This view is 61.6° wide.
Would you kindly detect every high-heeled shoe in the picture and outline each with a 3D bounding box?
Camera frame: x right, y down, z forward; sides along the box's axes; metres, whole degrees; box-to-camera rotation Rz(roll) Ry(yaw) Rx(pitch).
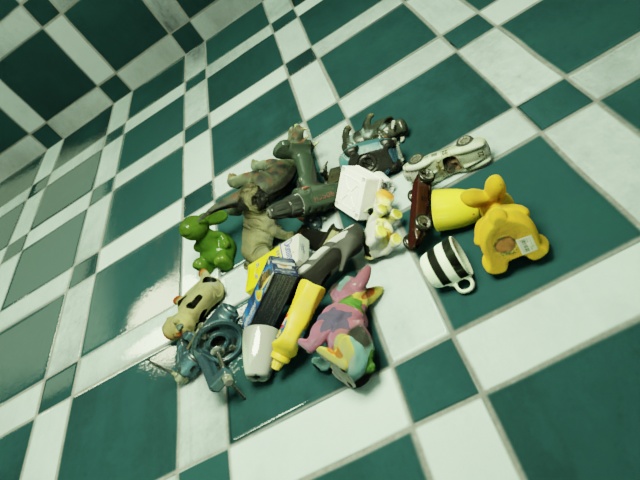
[{"bbox_3d":[-0.002,0.051,1.220,0.249,0.086,0.145,-27,31,37],"label":"high-heeled shoe"}]

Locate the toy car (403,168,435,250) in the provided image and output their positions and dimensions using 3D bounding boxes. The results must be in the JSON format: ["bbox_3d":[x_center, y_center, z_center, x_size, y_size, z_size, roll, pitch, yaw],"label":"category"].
[{"bbox_3d":[0.220,-0.066,1.172,0.053,0.089,0.202,16,52,-6],"label":"toy car"}]

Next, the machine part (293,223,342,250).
[{"bbox_3d":[-0.003,-0.004,1.325,0.139,0.039,0.084,8,66,40],"label":"machine part"}]

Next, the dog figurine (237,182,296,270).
[{"bbox_3d":[-0.174,-0.032,1.365,0.121,0.190,0.172,9,60,44],"label":"dog figurine"}]

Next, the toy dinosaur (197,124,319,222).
[{"bbox_3d":[-0.143,-0.159,1.469,0.192,0.131,0.405,-6,35,44],"label":"toy dinosaur"}]

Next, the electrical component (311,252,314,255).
[{"bbox_3d":[-0.035,0.072,1.286,0.063,0.021,0.094,-14,44,27],"label":"electrical component"}]

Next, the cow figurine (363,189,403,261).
[{"bbox_3d":[0.135,-0.034,1.218,0.098,0.068,0.167,-53,21,43],"label":"cow figurine"}]

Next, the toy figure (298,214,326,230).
[{"bbox_3d":[-0.037,-0.077,1.411,0.064,0.058,0.155,-68,31,27],"label":"toy figure"}]

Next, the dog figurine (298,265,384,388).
[{"bbox_3d":[0.068,0.159,1.055,0.192,0.108,0.219,15,60,46],"label":"dog figurine"}]

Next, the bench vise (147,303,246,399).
[{"bbox_3d":[-0.248,0.262,1.196,0.223,0.128,0.241,-43,34,-1],"label":"bench vise"}]

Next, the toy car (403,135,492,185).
[{"bbox_3d":[0.289,-0.177,1.233,0.202,0.073,0.056,-19,42,23],"label":"toy car"}]

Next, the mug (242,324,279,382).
[{"bbox_3d":[-0.117,0.246,1.147,0.110,0.080,0.107,7,57,-3],"label":"mug"}]

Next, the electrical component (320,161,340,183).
[{"bbox_3d":[0.044,-0.180,1.452,0.102,0.045,0.078,-7,47,34],"label":"electrical component"}]

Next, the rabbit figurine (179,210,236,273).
[{"bbox_3d":[-0.303,-0.012,1.462,0.121,0.170,0.159,-4,51,35],"label":"rabbit figurine"}]

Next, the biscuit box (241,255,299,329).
[{"bbox_3d":[-0.113,0.128,1.177,0.202,0.063,0.059,-63,29,32],"label":"biscuit box"}]

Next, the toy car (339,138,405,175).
[{"bbox_3d":[0.128,-0.211,1.375,0.162,0.109,0.103,-21,23,8],"label":"toy car"}]

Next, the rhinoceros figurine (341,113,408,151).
[{"bbox_3d":[0.144,-0.282,1.452,0.190,0.073,0.112,-17,42,25],"label":"rhinoceros figurine"}]

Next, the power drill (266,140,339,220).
[{"bbox_3d":[-0.053,-0.153,1.354,0.232,0.086,0.207,-8,60,-27],"label":"power drill"}]

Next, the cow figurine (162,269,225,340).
[{"bbox_3d":[-0.320,0.176,1.366,0.195,0.085,0.127,-47,33,-12],"label":"cow figurine"}]

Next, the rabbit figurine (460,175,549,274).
[{"bbox_3d":[0.336,-0.041,1.024,0.122,0.162,0.173,-32,20,28],"label":"rabbit figurine"}]
